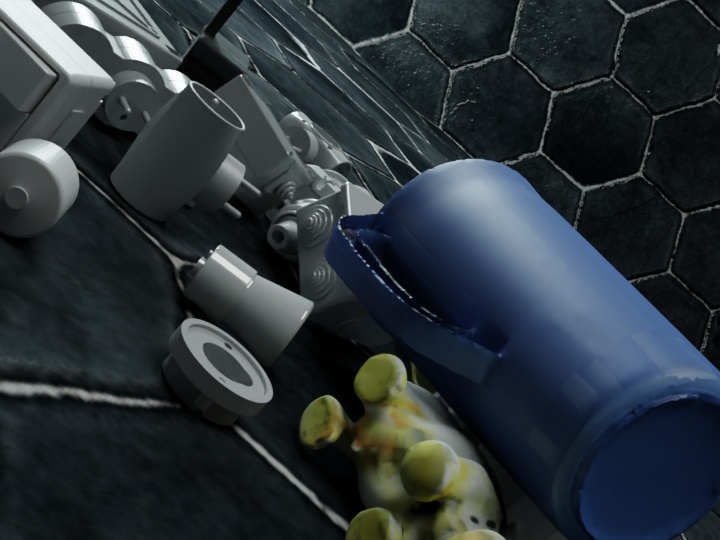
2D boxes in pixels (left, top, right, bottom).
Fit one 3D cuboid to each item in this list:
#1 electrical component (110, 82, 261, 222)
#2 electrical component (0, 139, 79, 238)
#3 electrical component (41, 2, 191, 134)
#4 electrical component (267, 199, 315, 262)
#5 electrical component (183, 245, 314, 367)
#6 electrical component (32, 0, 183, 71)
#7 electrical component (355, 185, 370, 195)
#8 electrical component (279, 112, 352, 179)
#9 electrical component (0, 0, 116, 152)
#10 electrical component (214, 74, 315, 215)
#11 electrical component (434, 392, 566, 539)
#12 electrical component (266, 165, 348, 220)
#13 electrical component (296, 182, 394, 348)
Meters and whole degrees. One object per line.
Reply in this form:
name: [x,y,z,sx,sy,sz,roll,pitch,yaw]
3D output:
electrical component: [-0.098,-0.062,0.661,0.079,0.077,0.044,37,14,-25]
electrical component: [-0.154,-0.043,0.512,0.040,0.040,0.078,40,13,-13]
electrical component: [-0.157,-0.118,0.723,0.138,0.052,0.073,32,17,-41]
electrical component: [-0.046,-0.027,0.780,0.048,0.048,0.062,45,20,11]
electrical component: [-0.064,0.017,0.592,0.065,0.044,0.044,37,13,-4]
electrical component: [-0.201,-0.183,0.789,0.109,0.056,0.108,27,20,-51]
electrical component: [-0.001,-0.045,0.974,0.045,0.045,0.055,31,17,-43]
electrical component: [-0.055,-0.118,1.046,0.077,0.044,0.079,48,14,21]
electrical component: [-0.191,-0.108,0.565,0.096,0.061,0.061,44,13,3]
electrical component: [-0.082,-0.086,0.810,0.096,0.061,0.062,59,5,19]
electrical component: [0.099,0.128,0.668,0.089,0.061,0.150,38,14,-20]
electrical component: [-0.036,-0.052,0.863,0.078,0.058,0.057,45,16,11]
electrical component: [0.000,0.000,0.747,0.100,0.048,0.099,29,48,-49]
